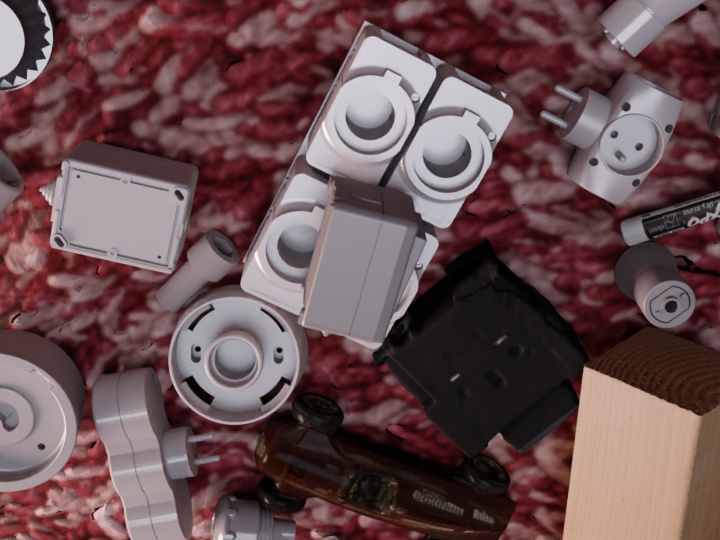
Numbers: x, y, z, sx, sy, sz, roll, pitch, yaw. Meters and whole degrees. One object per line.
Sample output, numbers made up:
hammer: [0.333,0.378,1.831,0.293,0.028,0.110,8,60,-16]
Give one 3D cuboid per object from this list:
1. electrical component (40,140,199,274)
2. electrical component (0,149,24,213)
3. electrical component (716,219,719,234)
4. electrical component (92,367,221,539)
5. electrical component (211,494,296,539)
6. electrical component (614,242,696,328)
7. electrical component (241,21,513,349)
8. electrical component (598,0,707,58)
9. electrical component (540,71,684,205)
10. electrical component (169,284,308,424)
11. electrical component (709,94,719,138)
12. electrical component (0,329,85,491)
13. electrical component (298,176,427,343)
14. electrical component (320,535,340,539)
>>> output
electrical component: [-0.159,-0.045,0.705,0.096,0.061,0.061,13,111,-6]
electrical component: [-0.254,-0.056,0.703,0.047,0.055,0.055,-38,108,9]
electrical component: [0.300,-0.032,0.724,0.095,0.053,0.059,-39,107,13]
electrical component: [-0.139,0.134,0.780,0.074,0.052,0.138,-10,111,3]
electrical component: [-0.080,0.195,0.811,0.062,0.048,0.048,7,111,-11]
electrical component: [0.203,0.012,0.733,0.044,0.065,0.044,0,111,-1]
electrical component: [0.008,-0.052,0.706,0.105,0.060,0.186,25,109,-11]
electrical component: [0.183,-0.166,0.676,0.044,0.044,0.065,42,110,-16]
electrical component: [0.157,-0.094,0.702,0.079,0.044,0.077,24,109,-10]
electrical component: [-0.086,0.060,0.760,0.099,0.064,0.099,0,98,-1]
electrical component: [0.270,-0.103,0.664,0.057,0.113,0.078,16,110,-4]
electrical component: [-0.247,0.094,0.757,0.108,0.060,0.108,0,111,-1]
electrical component: [0.000,0.000,0.659,0.061,0.061,0.096,14,111,-6]
electrical component: [-0.016,0.239,0.832,0.044,0.044,0.065,-30,104,10]
